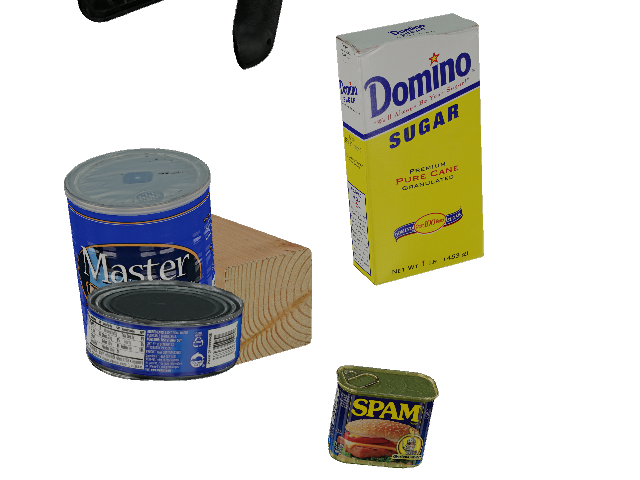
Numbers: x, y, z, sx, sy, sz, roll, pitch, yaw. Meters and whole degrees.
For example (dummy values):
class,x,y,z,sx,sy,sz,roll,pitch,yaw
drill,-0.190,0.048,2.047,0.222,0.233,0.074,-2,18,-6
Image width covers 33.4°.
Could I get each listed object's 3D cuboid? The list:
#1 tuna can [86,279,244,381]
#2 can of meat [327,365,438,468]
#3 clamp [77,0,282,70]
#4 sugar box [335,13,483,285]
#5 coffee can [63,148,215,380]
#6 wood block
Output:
class,x,y,z,sx,sy,sz,roll,pitch,yaw
tuna can,-0.086,0.048,0.589,0.086,0.034,0.086,4,12,-1
can of meat,0.061,0.179,1.078,0.102,0.084,0.057,7,18,-6
clamp,-0.031,-0.150,0.565,0.120,0.171,0.039,34,-27,29
sugar box,0.066,-0.063,0.754,0.093,0.176,0.048,-15,29,-18
coffee can,-0.128,0.016,0.784,0.103,0.140,0.103,-1,27,0
wood block,-0.105,0.035,0.984,0.090,0.090,0.206,-12,20,-36
